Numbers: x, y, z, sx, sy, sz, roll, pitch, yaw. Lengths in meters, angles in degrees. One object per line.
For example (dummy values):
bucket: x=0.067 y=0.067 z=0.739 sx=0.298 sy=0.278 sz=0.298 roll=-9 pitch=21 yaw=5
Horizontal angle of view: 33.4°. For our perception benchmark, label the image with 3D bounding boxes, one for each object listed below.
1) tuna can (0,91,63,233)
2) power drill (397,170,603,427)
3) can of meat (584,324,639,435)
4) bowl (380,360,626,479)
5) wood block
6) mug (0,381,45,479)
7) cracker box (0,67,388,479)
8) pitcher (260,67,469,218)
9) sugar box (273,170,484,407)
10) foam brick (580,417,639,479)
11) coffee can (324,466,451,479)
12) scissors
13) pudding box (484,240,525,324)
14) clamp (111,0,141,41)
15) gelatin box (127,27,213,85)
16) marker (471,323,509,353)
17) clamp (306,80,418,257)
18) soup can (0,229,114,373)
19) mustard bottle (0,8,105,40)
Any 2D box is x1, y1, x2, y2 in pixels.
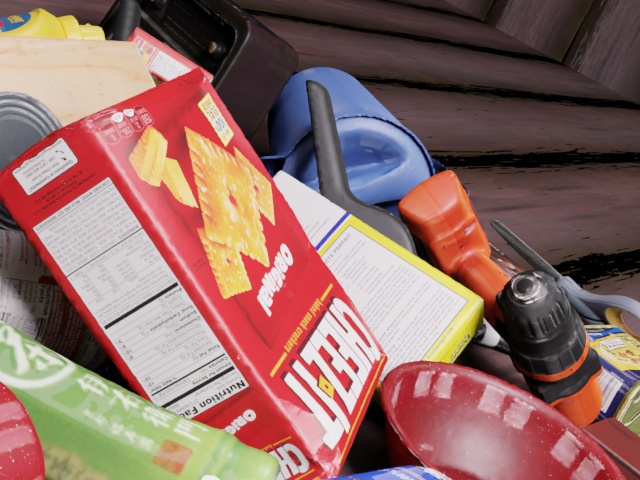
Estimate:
tuna can: x=-0.182 y=-0.040 z=0.613 sx=0.034 sy=0.086 sz=0.086 roll=-6 pitch=4 yaw=31
power drill: x=0.128 y=0.035 z=0.768 sx=0.188 sy=0.057 sz=0.184 roll=57 pitch=-2 yaw=40
can of meat: x=0.232 y=0.110 z=0.838 sx=0.101 sy=0.057 sz=0.084 roll=4 pitch=26 yaw=-44
bowl: x=0.098 y=0.139 z=0.619 sx=0.162 sy=0.055 sz=0.162 roll=21 pitch=21 yaw=-9
wood block: x=-0.205 y=-0.079 z=0.726 sx=0.205 sy=0.091 sz=0.090 roll=-14 pitch=76 yaw=-59
mug: x=-0.168 y=0.086 z=0.405 sx=0.117 sy=0.093 sz=0.081 roll=40 pitch=20 yaw=18
cracker box: x=-0.055 y=0.021 z=0.576 sx=0.213 sy=0.072 sz=0.164 roll=56 pitch=20 yaw=-7
pitcher: x=0.025 y=-0.077 z=0.969 sx=0.149 sy=0.145 sz=0.243 roll=55 pitch=7 yaw=-22
sugar box: x=0.013 y=0.035 z=0.727 sx=0.176 sy=0.093 sz=0.048 roll=34 pitch=-18 yaw=26
foam brick: x=0.195 y=0.159 z=0.683 sx=0.078 sy=0.051 sz=0.052 roll=38 pitch=23 yaw=32
coffee can: x=-0.014 y=0.143 z=0.396 sx=0.140 sy=0.103 sz=0.103 roll=0 pitch=31 yaw=-34
scissors: x=0.224 y=0.040 z=0.917 sx=0.016 sy=0.096 sz=0.202 roll=-31 pitch=74 yaw=-23
pudding box: x=0.147 y=0.040 z=0.936 sx=0.089 sy=0.039 sz=0.114 roll=2 pitch=30 yaw=-46
clamp: x=-0.189 y=-0.163 z=0.991 sx=0.172 sy=0.120 sz=0.039 roll=43 pitch=-11 yaw=33
gelatin box: x=-0.135 y=-0.135 z=0.892 sx=0.073 sy=0.030 sz=0.089 roll=32 pitch=-14 yaw=-12
marker: x=0.113 y=0.069 z=0.857 sx=0.121 sy=0.020 sz=0.020 roll=19 pitch=21 yaw=-15
clamp: x=-0.005 y=0.001 z=0.797 sx=0.210 sy=0.164 sz=0.036 roll=51 pitch=-6 yaw=14
soup can: x=-0.160 y=0.031 z=0.579 sx=0.102 sy=0.068 sz=0.068 roll=13 pitch=24 yaw=-27
mustard bottle: x=-0.256 y=-0.138 z=0.802 sx=0.191 sy=0.058 sz=0.096 roll=-13 pitch=16 yaw=-25
